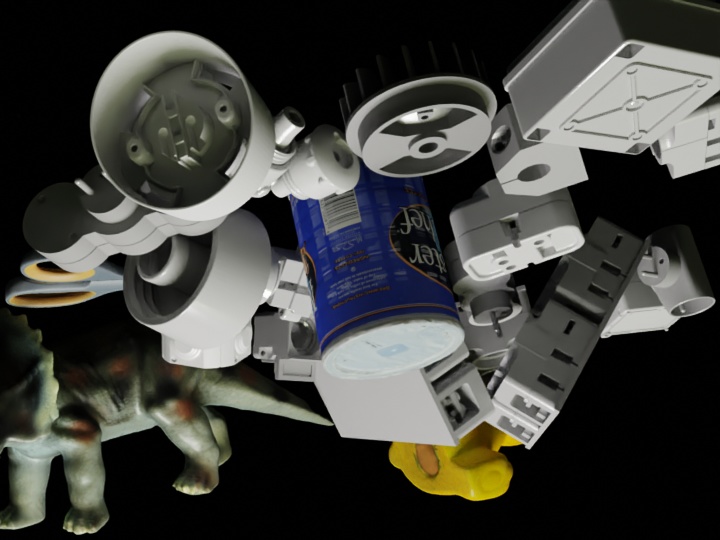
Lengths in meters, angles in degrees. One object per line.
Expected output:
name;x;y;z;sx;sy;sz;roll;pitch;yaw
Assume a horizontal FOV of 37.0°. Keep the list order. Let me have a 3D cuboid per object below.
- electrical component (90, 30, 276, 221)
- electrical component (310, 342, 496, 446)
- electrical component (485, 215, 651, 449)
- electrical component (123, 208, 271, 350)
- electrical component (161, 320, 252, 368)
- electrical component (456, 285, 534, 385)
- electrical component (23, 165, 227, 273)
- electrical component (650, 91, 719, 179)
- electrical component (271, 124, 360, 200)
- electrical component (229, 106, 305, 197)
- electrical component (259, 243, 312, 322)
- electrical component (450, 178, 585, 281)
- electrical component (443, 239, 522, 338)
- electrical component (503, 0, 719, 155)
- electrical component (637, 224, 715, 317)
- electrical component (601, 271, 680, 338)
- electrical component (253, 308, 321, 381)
electrical component;-0.100;-0.079;0.620;0.099;0.099;0.064;-19;161;14
electrical component;0.030;0.092;0.965;0.060;0.105;0.186;-31;-169;-30
electrical component;0.178;0.052;0.954;0.060;0.186;0.105;30;155;9
electrical component;-0.123;-0.003;0.764;0.108;0.108;0.060;-28;146;30
electrical component;-0.127;0.045;0.886;0.080;0.051;0.080;2;-166;0
electrical component;0.089;0.085;1.110;0.186;0.060;0.105;-15;156;4
electrical component;-0.160;-0.047;0.710;0.138;0.052;0.073;-17;156;9
electrical component;0.236;-0.110;0.772;0.056;0.050;0.089;-17;155;8
electrical component;-0.035;-0.068;0.737;0.062;0.048;0.048;-22;155;35
electrical component;-0.062;-0.081;0.697;0.048;0.048;0.062;13;138;-45
electrical component;-0.065;0.007;0.873;0.055;0.048;0.066;13;104;-32
electrical component;0.124;-0.038;0.862;0.095;0.059;0.054;-20;155;15
electrical component;0.117;0.025;0.978;0.052;0.073;0.138;-17;156;9
electrical component;0.168;-0.128;0.690;0.109;0.056;0.109;3;151;-31
electrical component;0.286;-0.001;1.000;0.079;0.077;0.044;8;149;-35
electrical component;0.284;0.024;1.073;0.096;0.061;0.061;-5;154;-18
electrical component;-0.064;0.059;0.971;0.042;0.081;0.064;9;170;-40
